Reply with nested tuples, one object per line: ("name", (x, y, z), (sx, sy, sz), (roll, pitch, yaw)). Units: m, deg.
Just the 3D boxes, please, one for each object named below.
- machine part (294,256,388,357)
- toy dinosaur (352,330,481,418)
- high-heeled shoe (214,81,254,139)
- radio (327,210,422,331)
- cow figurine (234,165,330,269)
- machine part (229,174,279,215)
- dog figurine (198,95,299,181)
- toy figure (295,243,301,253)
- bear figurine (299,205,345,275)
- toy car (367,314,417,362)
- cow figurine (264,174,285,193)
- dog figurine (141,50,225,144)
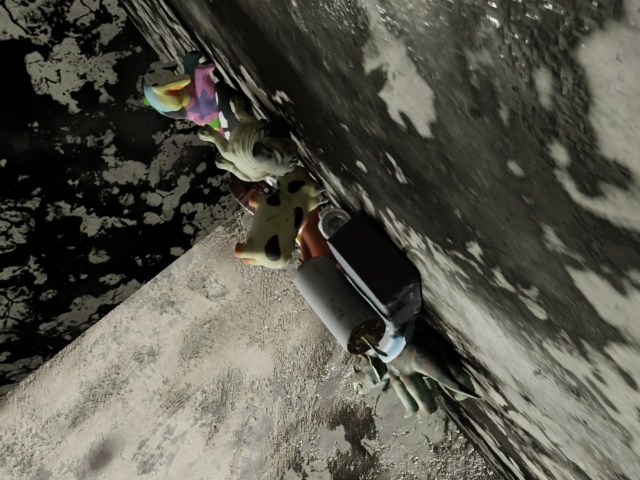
("machine part", (0.029, 0.102, 0.866), (0.243, 0.079, 0.079), (49, 176, 43))
("toy dinosaur", (0.186, 0.242, 1.066), (0.192, 0.131, 0.404), (58, 156, 11))
("high-heeled shoe", (-0.172, -0.240, 1.109), (0.145, 0.086, 0.249), (55, 171, -9))
("radio", (0.093, 0.058, 0.843), (0.131, 0.073, 0.229), (49, 177, 23))
("cow figurine", (-0.061, -0.043, 0.942), (0.127, 0.195, 0.085), (12, 163, 11))
("machine part", (-0.130, -0.097, 1.231), (0.179, 0.056, 0.179), (43, -168, -12))
("dog figurine", (-0.090, -0.134, 0.898), (0.191, 0.121, 0.172), (38, -179, 38))
("toy figure", (-0.046, -0.015, 1.496), (0.089, 0.082, 0.180), (48, -172, -7))
("bear figurine", (-0.003, -0.005, 1.031), (0.196, 0.120, 0.131), (51, 180, 31))
("toy car", (0.121, 0.138, 1.003), (0.162, 0.103, 0.109), (54, 138, 25))
("cow figurine", (-0.091, -0.144, 1.164), (0.098, 0.068, 0.167), (45, 177, 3))
("dog figurine", (-0.257, -0.270, 1.142), (0.109, 0.191, 0.218), (39, 154, 43))
